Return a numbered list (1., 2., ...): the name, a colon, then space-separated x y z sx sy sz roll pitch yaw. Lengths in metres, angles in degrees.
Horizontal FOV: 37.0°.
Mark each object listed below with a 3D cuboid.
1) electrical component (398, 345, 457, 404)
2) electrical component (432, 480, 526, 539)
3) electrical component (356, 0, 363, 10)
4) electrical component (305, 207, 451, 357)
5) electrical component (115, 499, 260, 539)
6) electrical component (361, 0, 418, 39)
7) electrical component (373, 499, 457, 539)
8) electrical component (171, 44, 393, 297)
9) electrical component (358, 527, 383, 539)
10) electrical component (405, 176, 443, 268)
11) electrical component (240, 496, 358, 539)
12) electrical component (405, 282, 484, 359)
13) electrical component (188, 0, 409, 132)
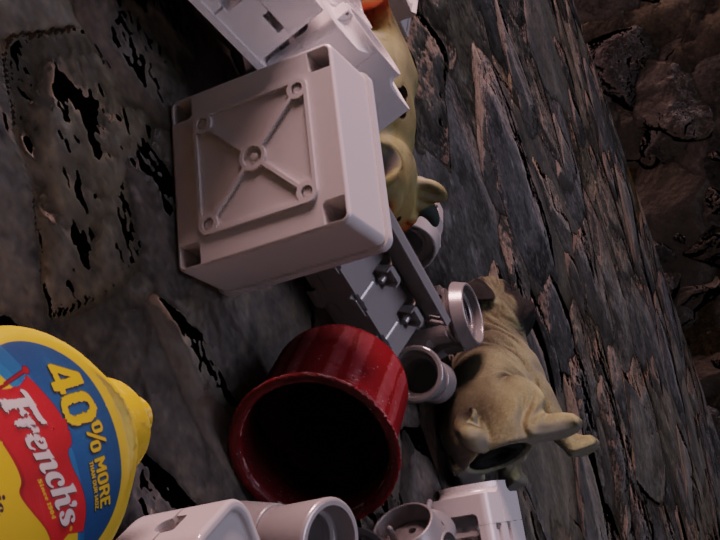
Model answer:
1. electrical component: 0.052 0.085 0.841 0.065 0.044 0.044 32 47 -67
2. electrical component: 0.094 0.199 0.854 0.089 0.050 0.055 23 55 -64
3. electrical component: -0.032 -0.194 0.779 0.058 0.057 0.078 53 22 -63
4. electrical component: 0.000 0.000 0.723 0.063 0.079 0.121 -54 132 -28
5. electrical component: -0.070 0.151 0.456 0.054 0.059 0.095 -42 115 -67
6. electrical component: 0.017 -0.266 0.961 0.121 0.063 0.078 -81 149 -47
7. electrical component: 0.047 0.193 0.746 0.079 0.044 0.077 -67 137 -59
8. electrical component: -0.045 -0.053 0.594 0.056 0.109 0.108 31 47 -58
9. electrical component: 0.002 0.183 0.628 0.047 0.055 0.055 51 31 -54
10. electrical component: 0.036 -0.034 0.858 0.057 0.058 0.078 -84 151 -49
11. electrical component: -0.039 0.134 0.537 0.044 0.065 0.044 9 78 -51
12. electrical component: 0.067 0.042 0.883 0.078 0.057 0.058 39 41 -57
13. electrical component: -0.049 -0.165 0.649 0.186 0.060 0.105 42 17 -45
